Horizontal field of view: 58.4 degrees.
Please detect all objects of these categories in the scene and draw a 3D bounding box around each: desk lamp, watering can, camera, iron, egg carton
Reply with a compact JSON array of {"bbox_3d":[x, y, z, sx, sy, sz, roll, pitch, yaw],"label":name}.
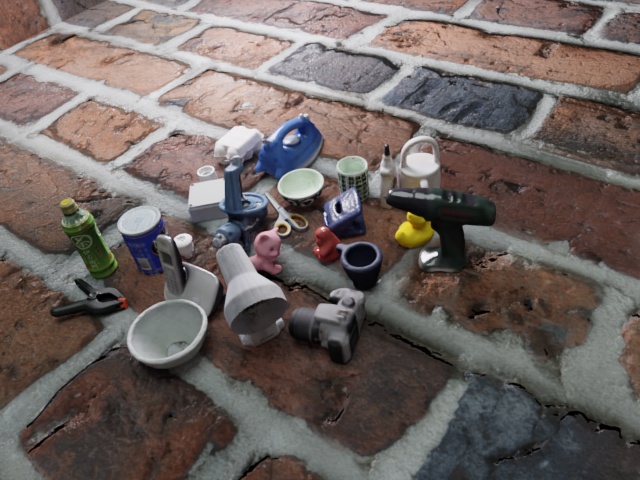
[{"bbox_3d":[-0.144,0.122,1.156,0.118,0.214,0.202,-23,44,-14],"label":"desk lamp"},{"bbox_3d":[0.243,-0.177,1.414,0.101,0.194,0.172,-22,44,-13],"label":"watering can"},{"bbox_3d":[0.013,0.160,1.169,0.136,0.101,0.143,8,46,19],"label":"camera"},{"bbox_3d":[-0.078,-0.284,1.628,0.118,0.142,0.259,21,51,29],"label":"iron"},{"bbox_3d":[-0.242,-0.280,1.709,0.107,0.069,0.150,17,49,26],"label":"egg carton"}]

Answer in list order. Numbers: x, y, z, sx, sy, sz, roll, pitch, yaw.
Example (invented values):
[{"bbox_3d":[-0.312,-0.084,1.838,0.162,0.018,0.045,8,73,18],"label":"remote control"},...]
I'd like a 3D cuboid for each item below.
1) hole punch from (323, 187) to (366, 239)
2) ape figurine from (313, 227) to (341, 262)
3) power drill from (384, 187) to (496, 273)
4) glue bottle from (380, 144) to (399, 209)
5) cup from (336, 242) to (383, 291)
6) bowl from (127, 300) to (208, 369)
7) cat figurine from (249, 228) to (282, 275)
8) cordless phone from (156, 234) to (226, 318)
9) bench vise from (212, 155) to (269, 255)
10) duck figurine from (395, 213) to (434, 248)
[{"bbox_3d":[0.057,-0.065,1.406,0.101,0.091,0.108,-11,43,0],"label":"hole punch"},{"bbox_3d":[0.012,0.005,1.340,0.076,0.092,0.078,4,45,15],"label":"ape figurine"},{"bbox_3d":[0.259,-0.026,1.240,0.229,0.209,0.075,-1,44,10],"label":"power drill"},{"bbox_3d":[0.170,-0.166,1.431,0.037,0.173,0.078,7,46,18],"label":"glue bottle"},{"bbox_3d":[0.084,0.061,1.265,0.117,0.095,0.092,27,54,33],"label":"cup"},{"bbox_3d":[-0.310,0.209,1.198,0.167,0.075,0.167,-5,43,5],"label":"bowl"},{"bbox_3d":[-0.138,0.029,1.324,0.128,0.118,0.067,-27,45,-17],"label":"cat figurine"},{"bbox_3d":[-0.291,0.077,1.253,0.147,0.185,0.094,16,49,26],"label":"cordless phone"},{"bbox_3d":[-0.192,-0.077,1.372,0.121,0.220,0.207,-3,43,8],"label":"bench vise"},{"bbox_3d":[0.223,-0.038,1.350,0.105,0.086,0.077,-30,46,-20],"label":"duck figurine"}]
